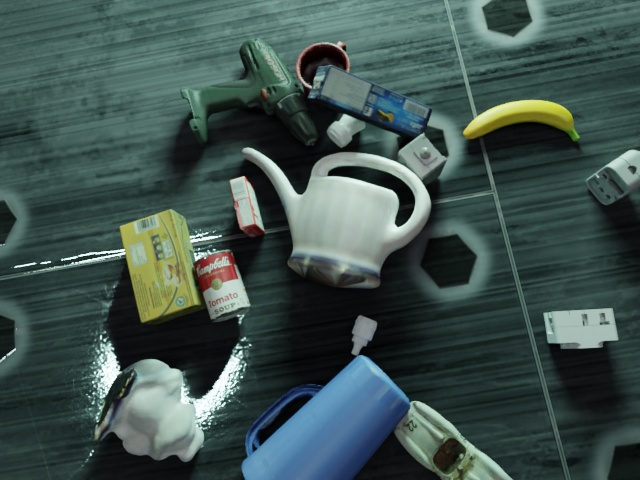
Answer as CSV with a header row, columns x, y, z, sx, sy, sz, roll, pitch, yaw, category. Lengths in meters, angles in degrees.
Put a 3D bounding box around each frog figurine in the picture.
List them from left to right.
x,y,z,sx,sy,sz,roll,pitch,yaw,category
-0.251,0.268,0.804,0.158,0.122,0.139,32,70,-25,frog figurine

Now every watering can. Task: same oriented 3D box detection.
x,y,z,sx,sy,sz,roll,pitch,yaw,category
0.003,-0.043,0.851,0.348,0.103,0.226,11,79,21,watering can
